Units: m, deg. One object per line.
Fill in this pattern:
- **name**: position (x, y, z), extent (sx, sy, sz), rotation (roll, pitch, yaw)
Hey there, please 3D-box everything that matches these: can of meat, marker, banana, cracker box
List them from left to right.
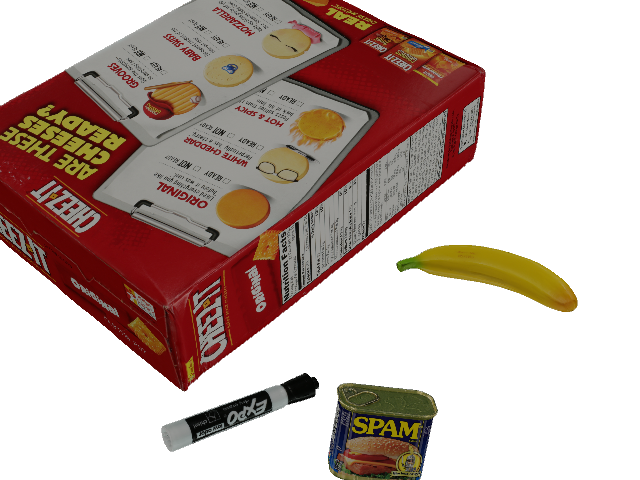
- **cracker box**: position (-0.047, -0.046, 0.543), extent (0.164, 0.072, 0.213), rotation (33, 56, 30)
- **marker**: position (-0.054, 0.120, 0.760), extent (0.120, 0.020, 0.020), rotation (-17, 8, -27)
- **can of meat**: position (0.061, 0.199, 1.093), extent (0.102, 0.084, 0.057), rotation (7, 18, -7)
- **banana**: position (0.180, 0.037, 1.103), extent (0.198, 0.037, 0.069), rotation (11, 38, 33)
